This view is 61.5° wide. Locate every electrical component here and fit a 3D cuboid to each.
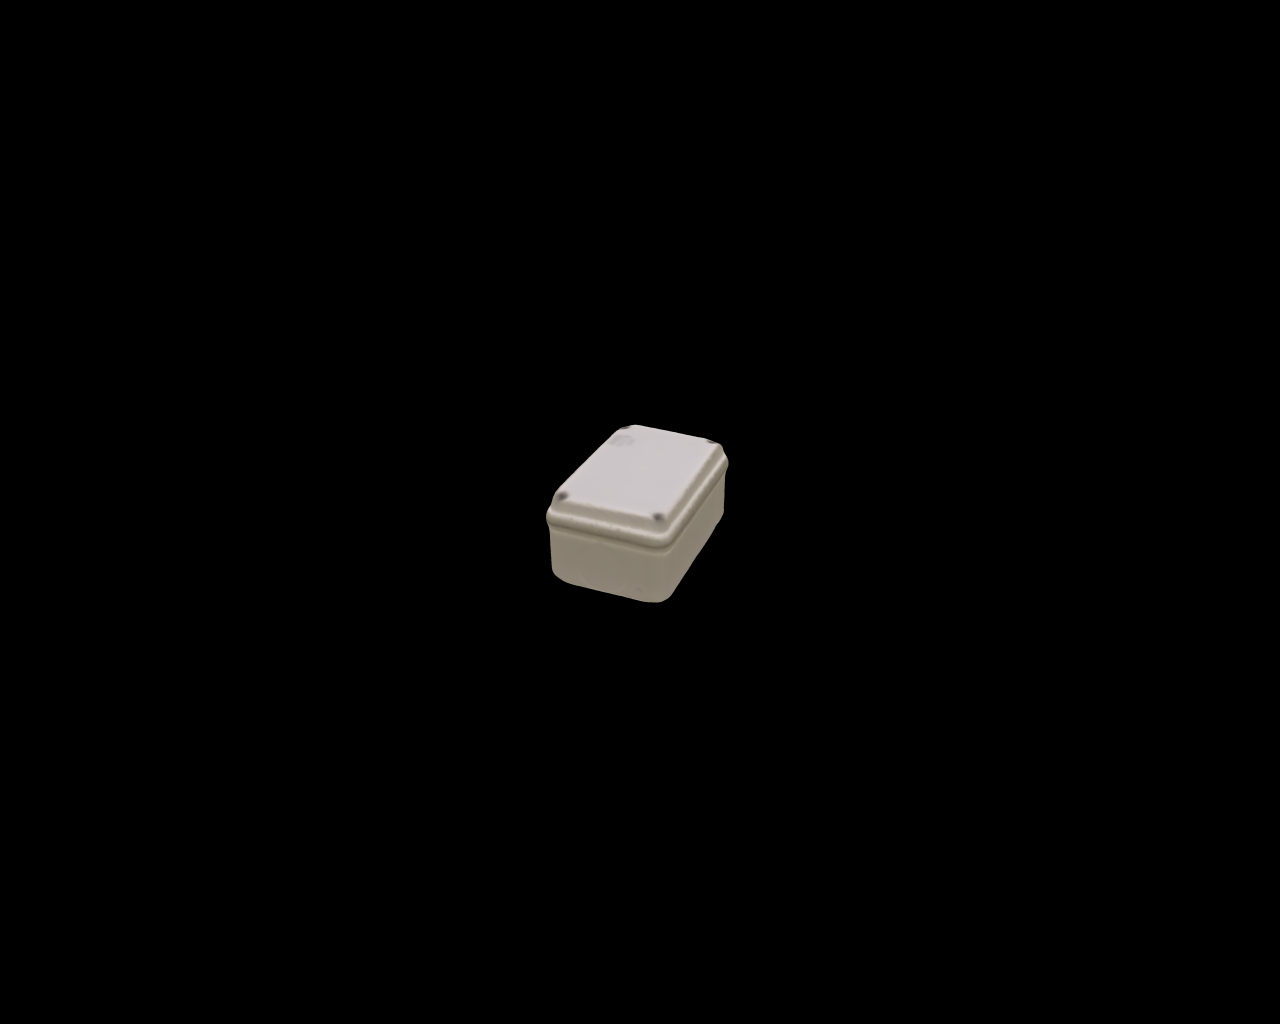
[{"bbox_3d":[0.001,-0.003,0.650,0.078,0.057,0.113,12,33,19],"label":"electrical component"}]
